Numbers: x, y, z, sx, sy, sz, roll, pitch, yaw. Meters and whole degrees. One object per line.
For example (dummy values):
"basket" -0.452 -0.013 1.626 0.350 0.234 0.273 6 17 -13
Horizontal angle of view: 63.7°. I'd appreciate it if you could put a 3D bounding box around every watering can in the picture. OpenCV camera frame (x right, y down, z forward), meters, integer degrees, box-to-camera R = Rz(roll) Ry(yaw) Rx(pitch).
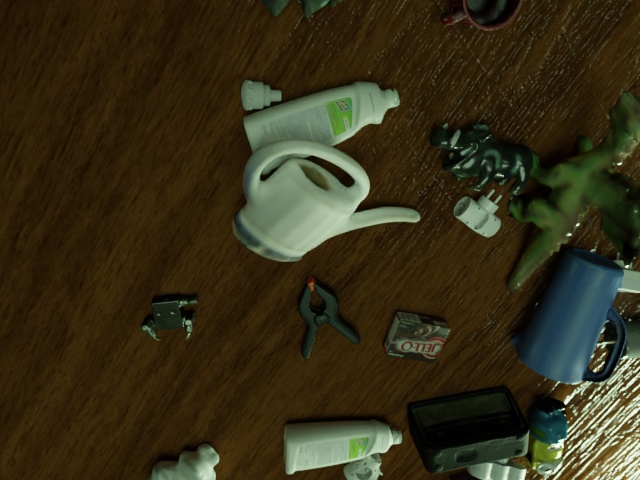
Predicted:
"watering can" 0.003 -0.044 0.870 0.344 0.106 0.221 26 122 -38

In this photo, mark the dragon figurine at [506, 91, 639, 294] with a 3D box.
"dragon figurine" 0.437 -0.041 0.859 0.122 0.247 0.404 3 111 -13

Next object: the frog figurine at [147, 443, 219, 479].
"frog figurine" -0.290 0.503 1.090 0.137 0.121 0.162 27 72 -8
